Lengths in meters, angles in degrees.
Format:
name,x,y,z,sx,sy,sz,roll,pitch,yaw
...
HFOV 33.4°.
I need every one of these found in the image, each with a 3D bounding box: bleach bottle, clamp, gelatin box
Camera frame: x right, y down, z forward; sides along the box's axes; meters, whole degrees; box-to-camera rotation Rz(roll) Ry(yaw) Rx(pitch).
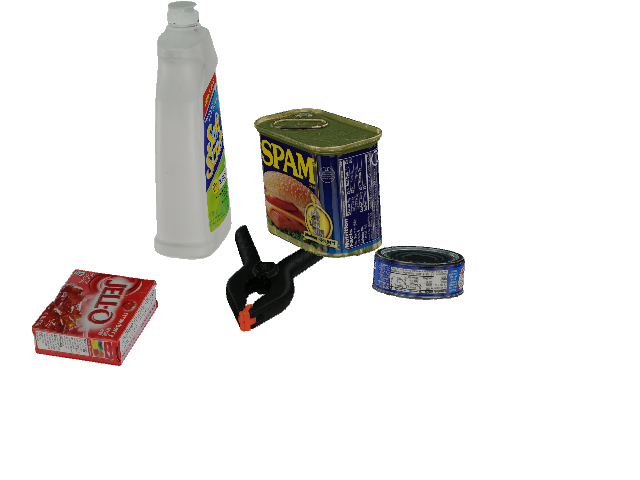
name,x,y,z,sx,sy,sz,roll,pitch,yaw
bleach bottle,-0.135,-0.114,1.087,0.068,0.251,0.102,6,27,13
clamp,-0.053,0.041,1.255,0.120,0.039,0.171,-2,40,10
gelatin box,-0.182,0.061,0.869,0.073,0.030,0.089,8,33,11

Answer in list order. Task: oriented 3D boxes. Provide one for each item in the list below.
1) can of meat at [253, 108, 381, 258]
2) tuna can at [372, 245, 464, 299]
name,x,y,z,sx,sy,sz,roll,pitch,yaw
can of meat,-0.001,-0.041,0.759,0.057,0.084,0.102,-18,26,-30
tuna can,0.092,0.029,0.997,0.086,0.034,0.086,2,11,-1
